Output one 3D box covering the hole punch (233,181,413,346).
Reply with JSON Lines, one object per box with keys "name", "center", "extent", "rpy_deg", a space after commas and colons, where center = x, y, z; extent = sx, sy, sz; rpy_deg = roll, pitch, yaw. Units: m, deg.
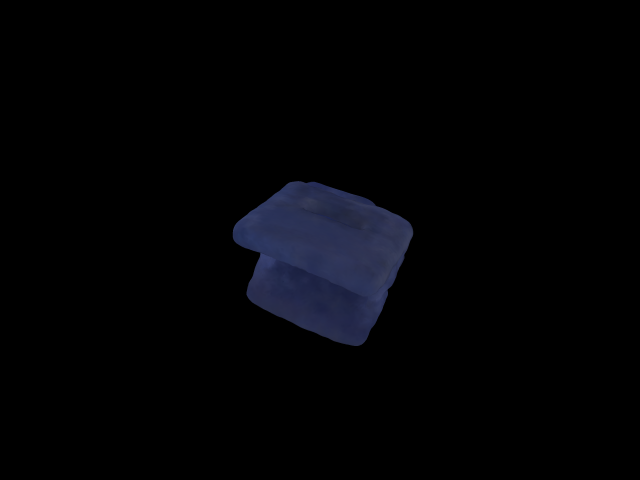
{"name": "hole punch", "center": [0.004, 0.001, 0.400], "extent": [0.108, 0.091, 0.101], "rpy_deg": [21, 58, 14]}
